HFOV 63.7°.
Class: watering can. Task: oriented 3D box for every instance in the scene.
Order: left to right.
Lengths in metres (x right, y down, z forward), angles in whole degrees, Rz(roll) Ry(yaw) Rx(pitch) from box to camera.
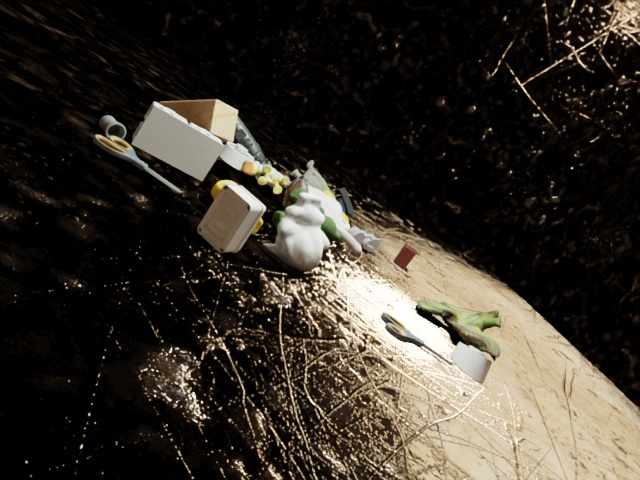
[{"bbox_3d":[0.005,-0.078,1.543,0.222,0.103,0.353,29,13,-23],"label":"watering can"}]

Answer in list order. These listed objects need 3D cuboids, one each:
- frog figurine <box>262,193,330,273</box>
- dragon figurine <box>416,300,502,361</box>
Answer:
[{"bbox_3d":[-0.032,-0.014,1.106,0.136,0.158,0.125,28,15,-34],"label":"frog figurine"},{"bbox_3d":[0.383,0.234,1.444,0.243,0.122,0.410,17,3,17],"label":"dragon figurine"}]
